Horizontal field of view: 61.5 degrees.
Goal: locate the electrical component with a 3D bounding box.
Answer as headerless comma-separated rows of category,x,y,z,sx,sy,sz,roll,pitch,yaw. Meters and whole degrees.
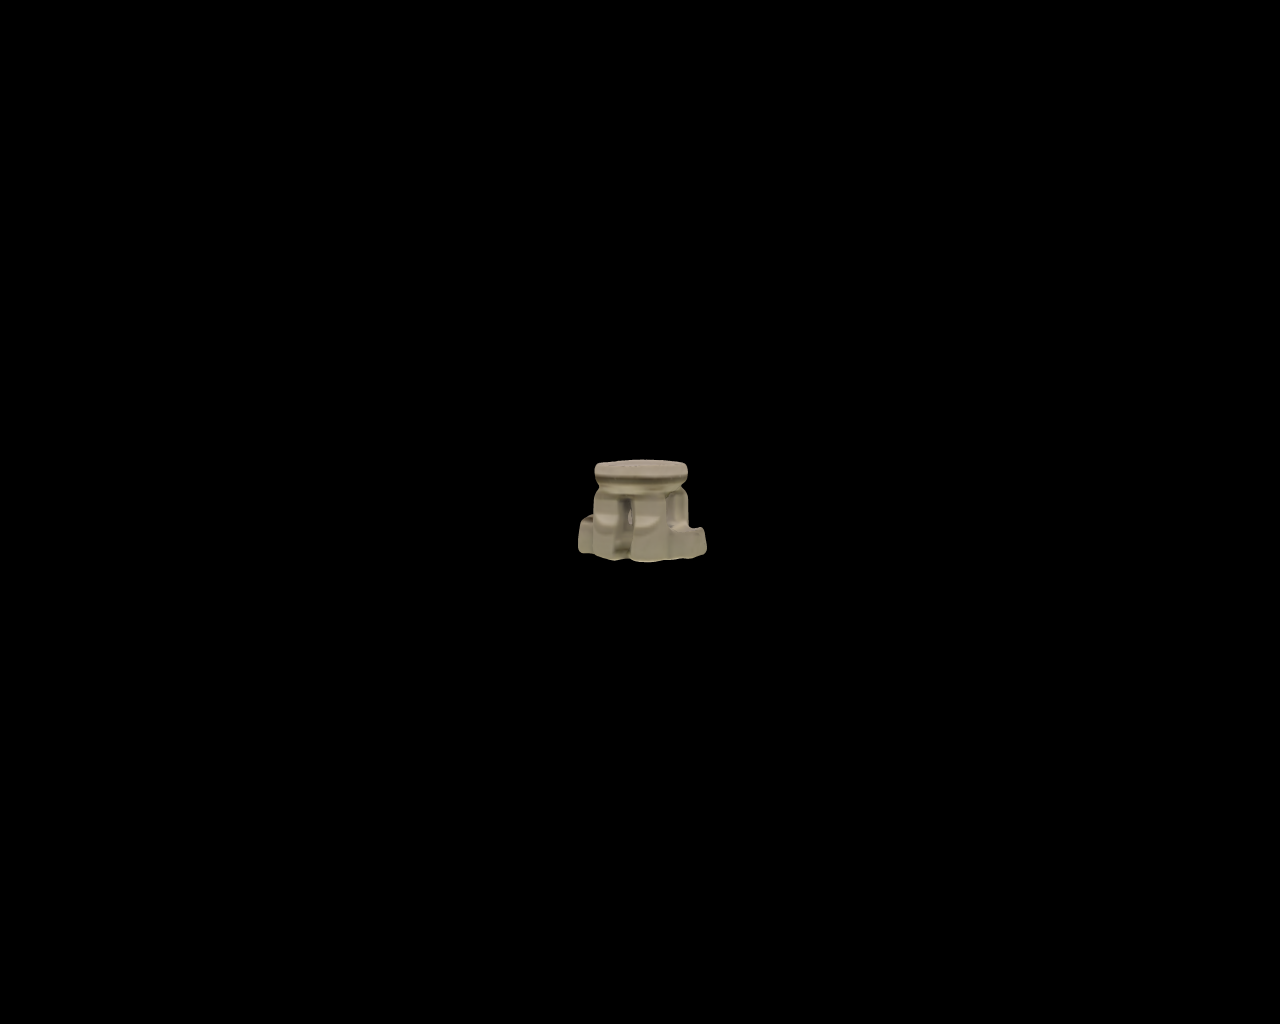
electrical component,0.001,-0.003,0.650,0.078,0.057,0.058,3,8,26
